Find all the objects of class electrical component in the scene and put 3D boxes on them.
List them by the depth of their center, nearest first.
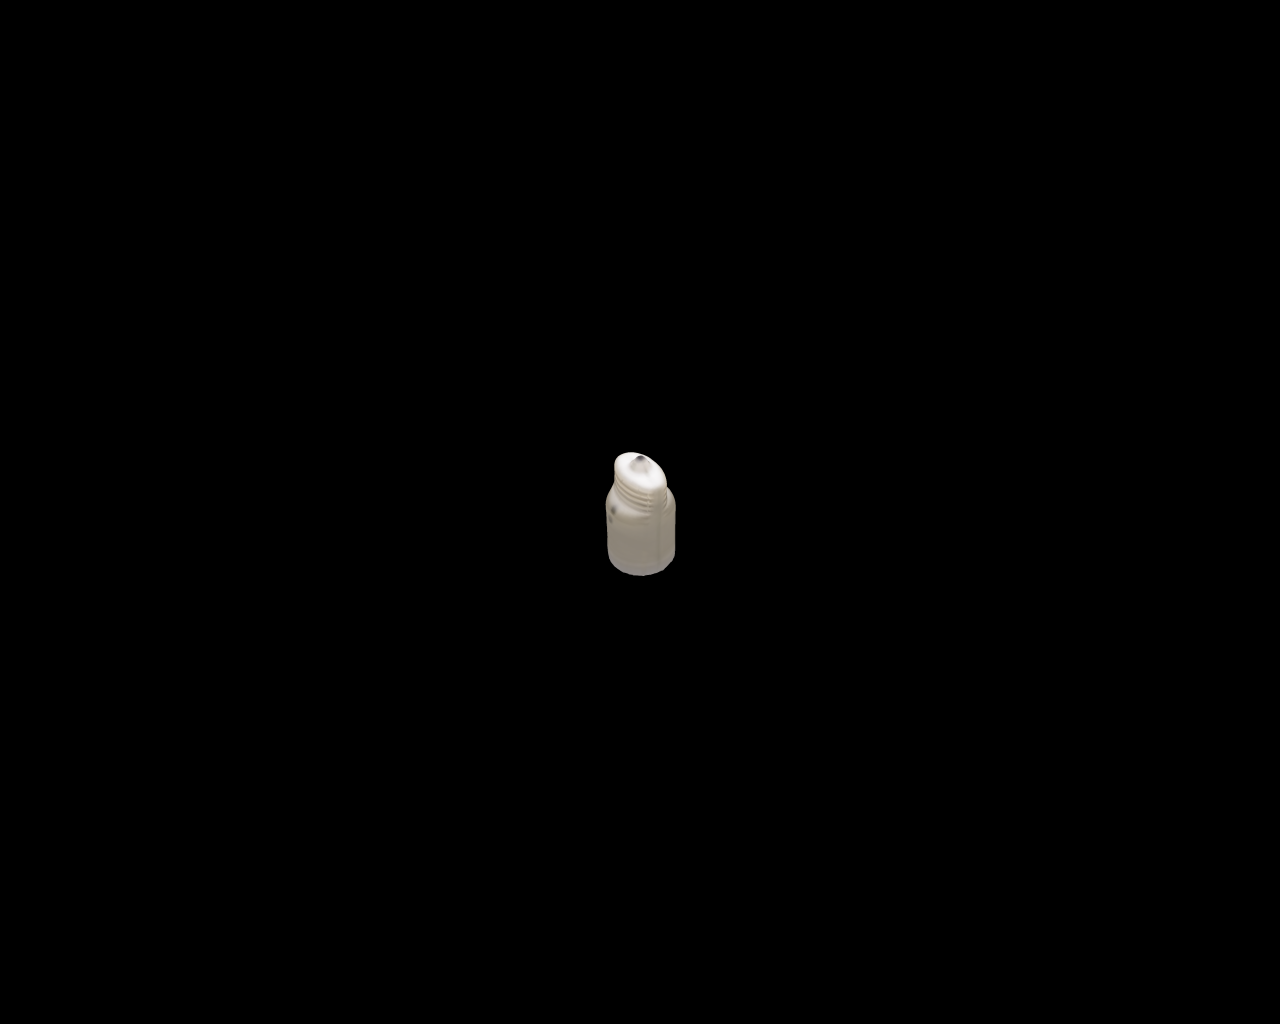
[{"bbox_3d":[0.001,-0.003,0.650,0.043,0.080,0.043,0,40,0],"label":"electrical component"}]
